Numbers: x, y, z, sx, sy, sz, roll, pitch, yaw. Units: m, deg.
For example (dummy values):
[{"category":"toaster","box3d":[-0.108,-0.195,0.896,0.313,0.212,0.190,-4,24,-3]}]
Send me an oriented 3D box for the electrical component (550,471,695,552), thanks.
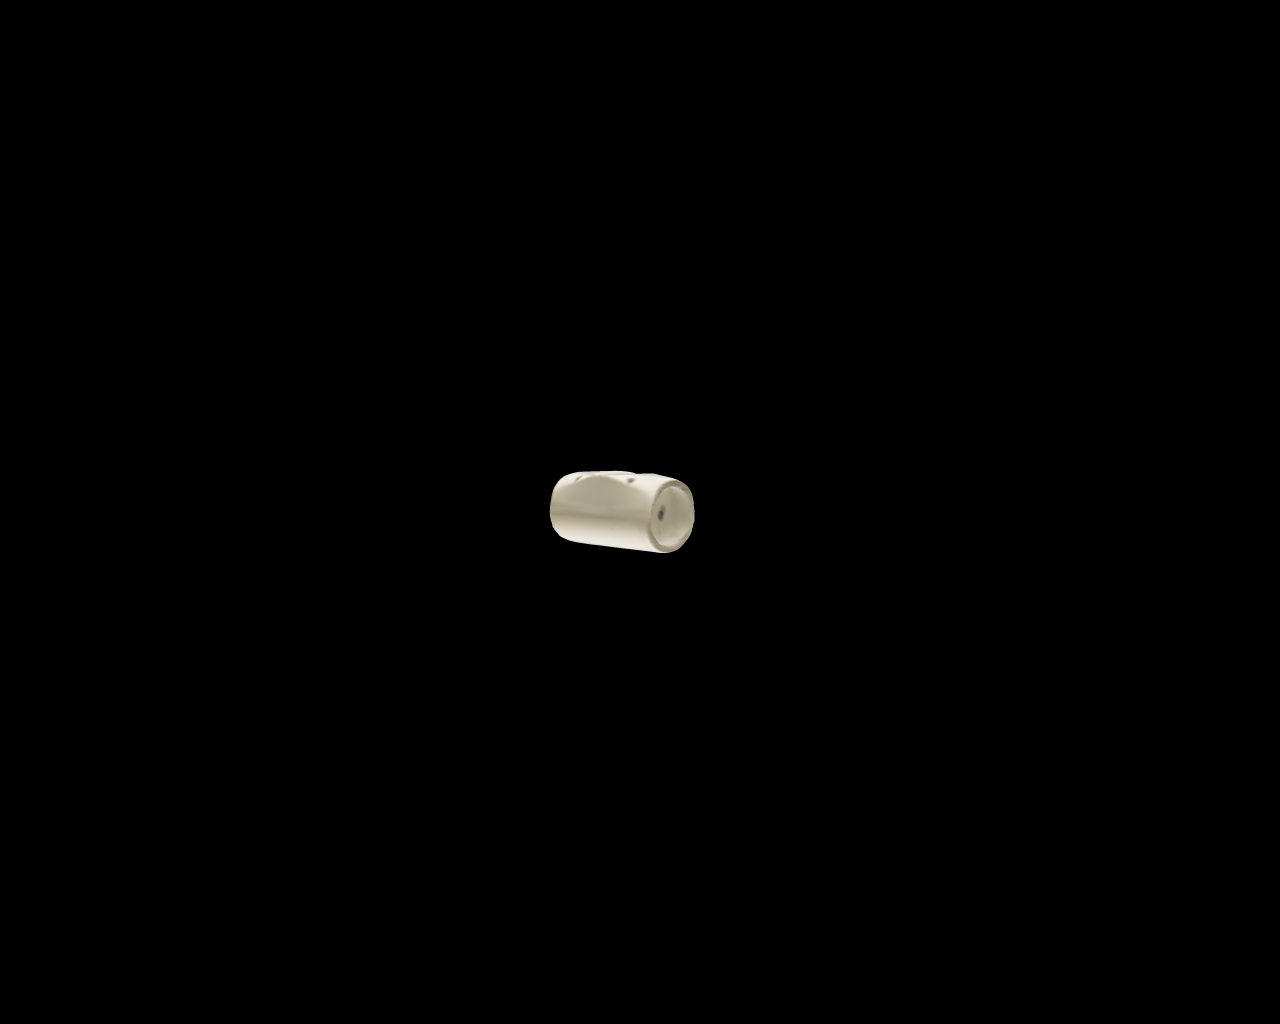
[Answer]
[{"category":"electrical component","box3d":[0.001,-0.003,0.650,0.077,0.043,0.079,5,8,40]}]
